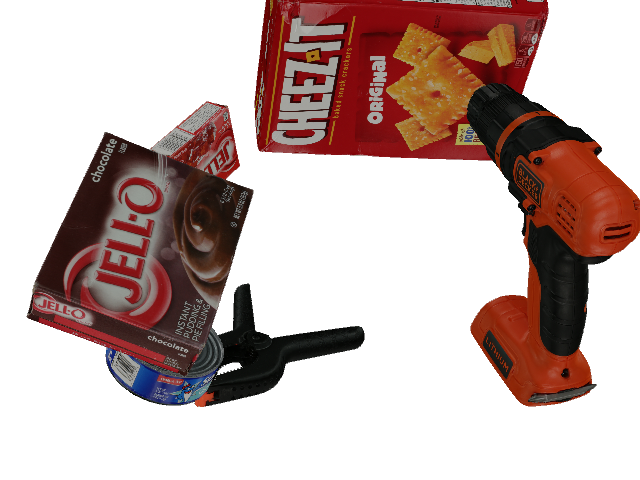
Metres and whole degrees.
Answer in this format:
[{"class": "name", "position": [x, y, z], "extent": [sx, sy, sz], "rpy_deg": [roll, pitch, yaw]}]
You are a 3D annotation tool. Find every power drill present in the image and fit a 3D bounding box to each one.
[{"class": "power drill", "position": [0.143, 0.003, 0.727], "extent": [0.057, 0.188, 0.184], "rpy_deg": [-10, 35, -13]}]

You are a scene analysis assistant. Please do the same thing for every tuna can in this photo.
[{"class": "tuna can", "position": [-0.119, 0.086, 0.815], "extent": [0.086, 0.034, 0.086], "rpy_deg": [20, 28, -11]}]

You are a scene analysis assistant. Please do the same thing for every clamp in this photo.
[{"class": "clamp", "position": [-0.058, 0.117, 1.126], "extent": [0.165, 0.036, 0.209], "rpy_deg": [15, 29, 19]}]

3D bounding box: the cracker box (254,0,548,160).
[{"class": "cracker box", "position": [0.060, -0.144, 0.870], "extent": [0.213, 0.072, 0.164], "rpy_deg": [1, -40, -9]}]

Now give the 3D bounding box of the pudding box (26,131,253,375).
[{"class": "pudding box", "position": [-0.094, 0.006, 0.571], "extent": [0.090, 0.113, 0.039], "rpy_deg": [22, -41, -9]}]

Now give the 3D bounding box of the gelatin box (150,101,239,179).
[{"class": "gelatin box", "position": [-0.117, -0.079, 1.018], "extent": [0.030, 0.073, 0.089], "rpy_deg": [21, 49, 29]}]
